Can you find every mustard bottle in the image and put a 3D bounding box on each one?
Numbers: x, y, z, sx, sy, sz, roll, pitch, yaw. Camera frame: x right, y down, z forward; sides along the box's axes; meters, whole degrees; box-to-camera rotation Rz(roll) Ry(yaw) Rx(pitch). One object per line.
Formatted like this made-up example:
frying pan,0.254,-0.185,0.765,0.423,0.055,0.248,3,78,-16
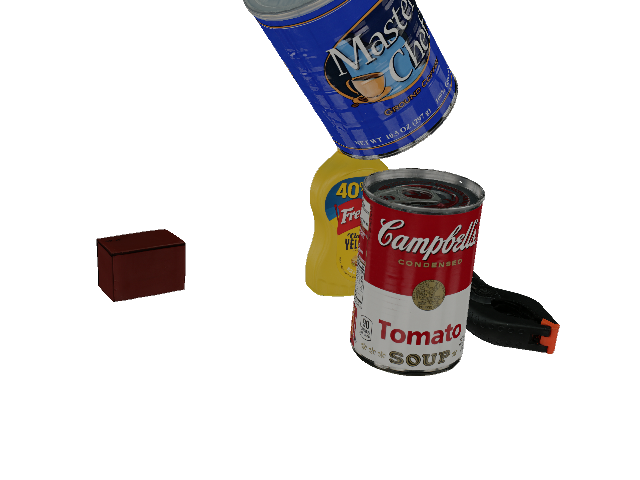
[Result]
mustard bottle,0.035,-0.037,1.172,0.096,0.192,0.058,-4,19,-20

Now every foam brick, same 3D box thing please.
foam brick,-0.181,0.024,1.075,0.078,0.051,0.053,-9,21,-27

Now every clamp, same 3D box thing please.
clamp,0.154,0.058,1.022,0.172,0.039,0.120,21,35,27

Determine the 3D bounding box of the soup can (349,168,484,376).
soup can,0.053,0.017,0.609,0.068,0.102,0.068,4,22,-2

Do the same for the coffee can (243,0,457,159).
coffee can,0.024,-0.141,0.753,0.103,0.102,0.140,0,-39,36
